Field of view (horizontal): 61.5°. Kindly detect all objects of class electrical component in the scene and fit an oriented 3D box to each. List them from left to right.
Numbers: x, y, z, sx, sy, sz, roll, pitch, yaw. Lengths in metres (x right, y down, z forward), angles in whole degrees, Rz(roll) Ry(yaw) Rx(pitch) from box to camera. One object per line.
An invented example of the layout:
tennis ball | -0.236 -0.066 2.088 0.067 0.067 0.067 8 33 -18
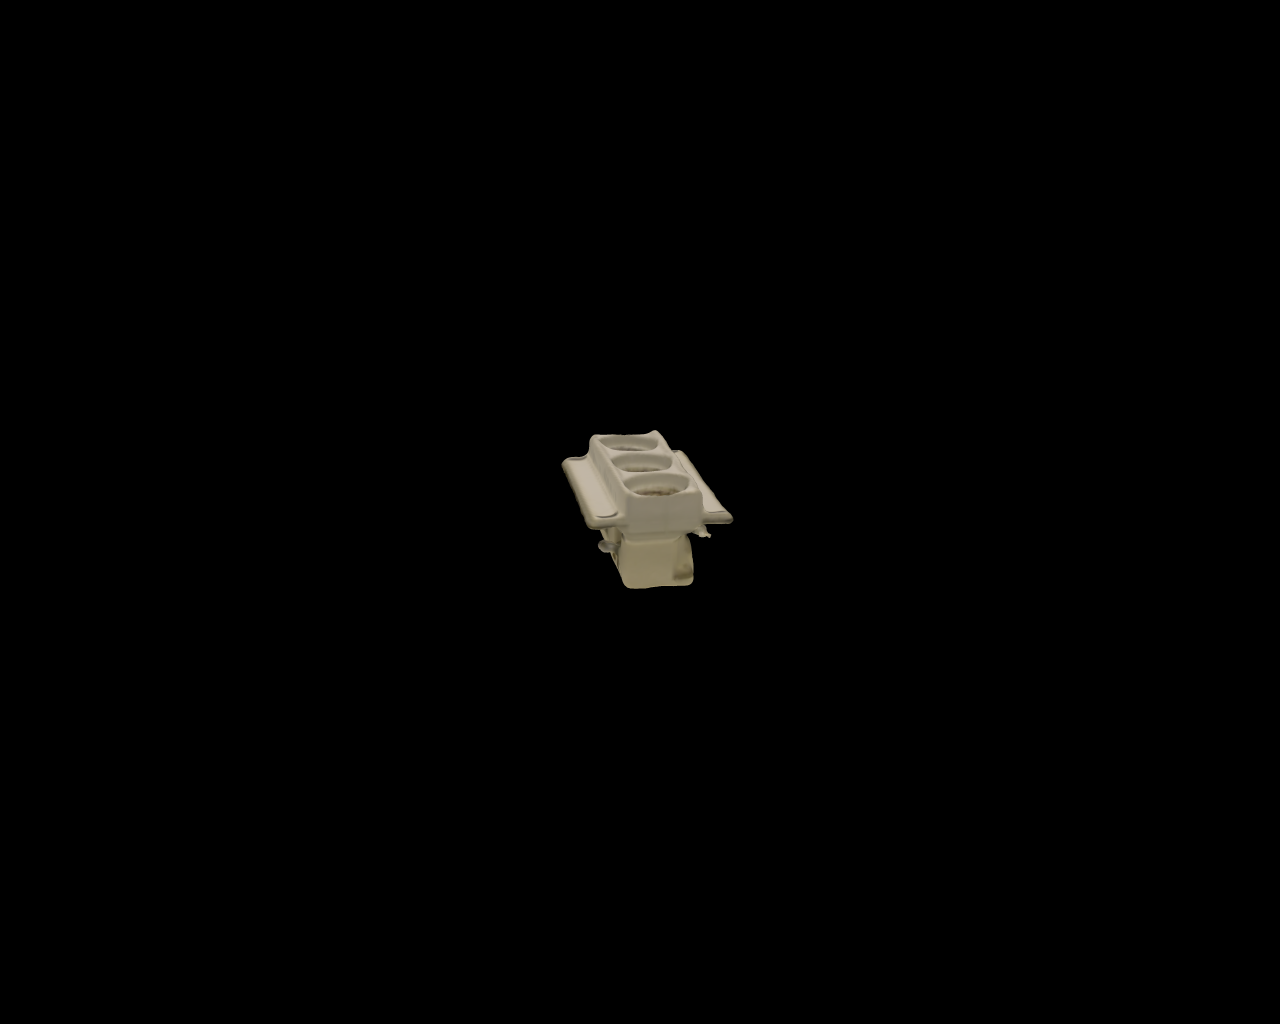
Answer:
electrical component | 0.001 -0.003 0.650 0.079 0.063 0.121 -4 21 -11
